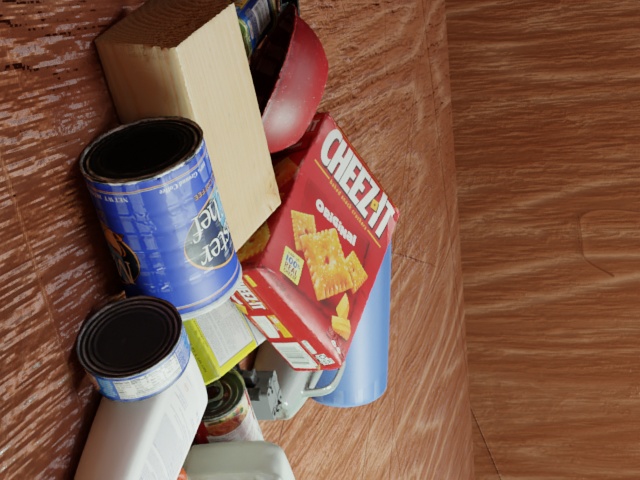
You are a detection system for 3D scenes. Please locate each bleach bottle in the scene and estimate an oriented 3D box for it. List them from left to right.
[{"bbox_3d":[-0.158,0.196,0.834,0.250,0.068,0.102,-73,155,-46],"label":"bleach bottle"}]

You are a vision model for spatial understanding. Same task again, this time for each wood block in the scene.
[{"bbox_3d":[-0.113,-0.101,0.947,0.090,0.090,0.206,-51,140,-42],"label":"wood block"}]

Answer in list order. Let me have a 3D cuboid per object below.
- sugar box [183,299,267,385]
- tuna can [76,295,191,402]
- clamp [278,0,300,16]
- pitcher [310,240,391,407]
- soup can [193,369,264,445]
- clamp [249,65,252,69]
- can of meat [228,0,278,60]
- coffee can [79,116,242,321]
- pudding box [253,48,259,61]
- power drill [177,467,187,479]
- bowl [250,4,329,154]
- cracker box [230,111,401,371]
[{"bbox_3d":[-0.104,0.077,1.029,0.093,0.048,0.176,62,15,-1],"label":"sugar box"},{"bbox_3d":[-0.146,0.086,0.843,0.086,0.086,0.034,-76,160,-45],"label":"tuna can"},{"bbox_3d":[-0.038,-0.244,1.377,0.120,0.039,0.171,-67,152,-57],"label":"clamp"},{"bbox_3d":[0.030,0.078,1.353,0.149,0.145,0.243,-16,113,-33],"label":"pitcher"},{"bbox_3d":[-0.095,0.183,1.056,0.068,0.068,0.102,-76,159,-46],"label":"soup can"},{"bbox_3d":[-0.089,-0.089,1.175,0.164,0.036,0.210,-63,147,-62],"label":"clamp"},{"bbox_3d":[-0.101,-0.204,1.019,0.083,0.102,0.057,-66,150,-54],"label":"can of meat"},{"bbox_3d":[-0.129,-0.017,0.884,0.102,0.103,0.140,-72,155,-52],"label":"coffee can"},{"bbox_3d":[-0.055,-0.167,1.306,0.090,0.039,0.113,49,42,-68],"label":"pudding box"},{"bbox_3d":[-0.130,0.311,0.933,0.187,0.057,0.184,70,23,-49],"label":"power drill"},{"bbox_3d":[-0.035,-0.146,1.048,0.162,0.055,0.162,-58,-161,33],"label":"bowl"},{"bbox_3d":[-0.007,0.001,1.089,0.164,0.072,0.213,52,47,-35],"label":"cracker box"}]
